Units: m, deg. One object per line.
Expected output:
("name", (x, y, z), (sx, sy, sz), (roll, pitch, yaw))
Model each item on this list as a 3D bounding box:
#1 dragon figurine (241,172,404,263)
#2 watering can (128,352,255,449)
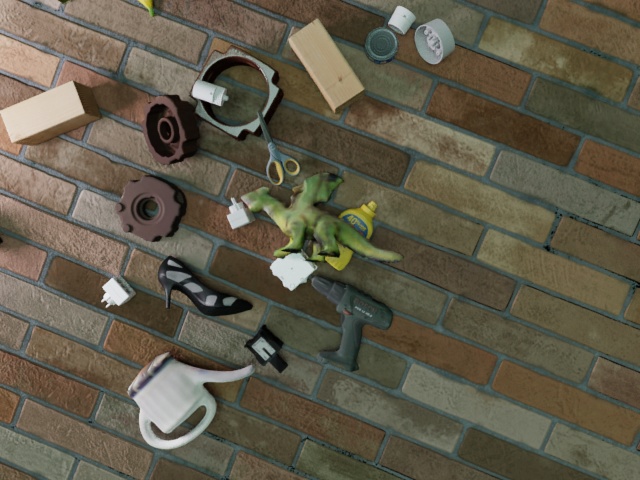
("dragon figurine", (0.004, -0.064, 1.272), (0.410, 0.247, 0.120), (4, -21, 7))
("watering can", (-0.349, 0.382, 1.333), (0.347, 0.224, 0.104), (-44, -1, 4))
